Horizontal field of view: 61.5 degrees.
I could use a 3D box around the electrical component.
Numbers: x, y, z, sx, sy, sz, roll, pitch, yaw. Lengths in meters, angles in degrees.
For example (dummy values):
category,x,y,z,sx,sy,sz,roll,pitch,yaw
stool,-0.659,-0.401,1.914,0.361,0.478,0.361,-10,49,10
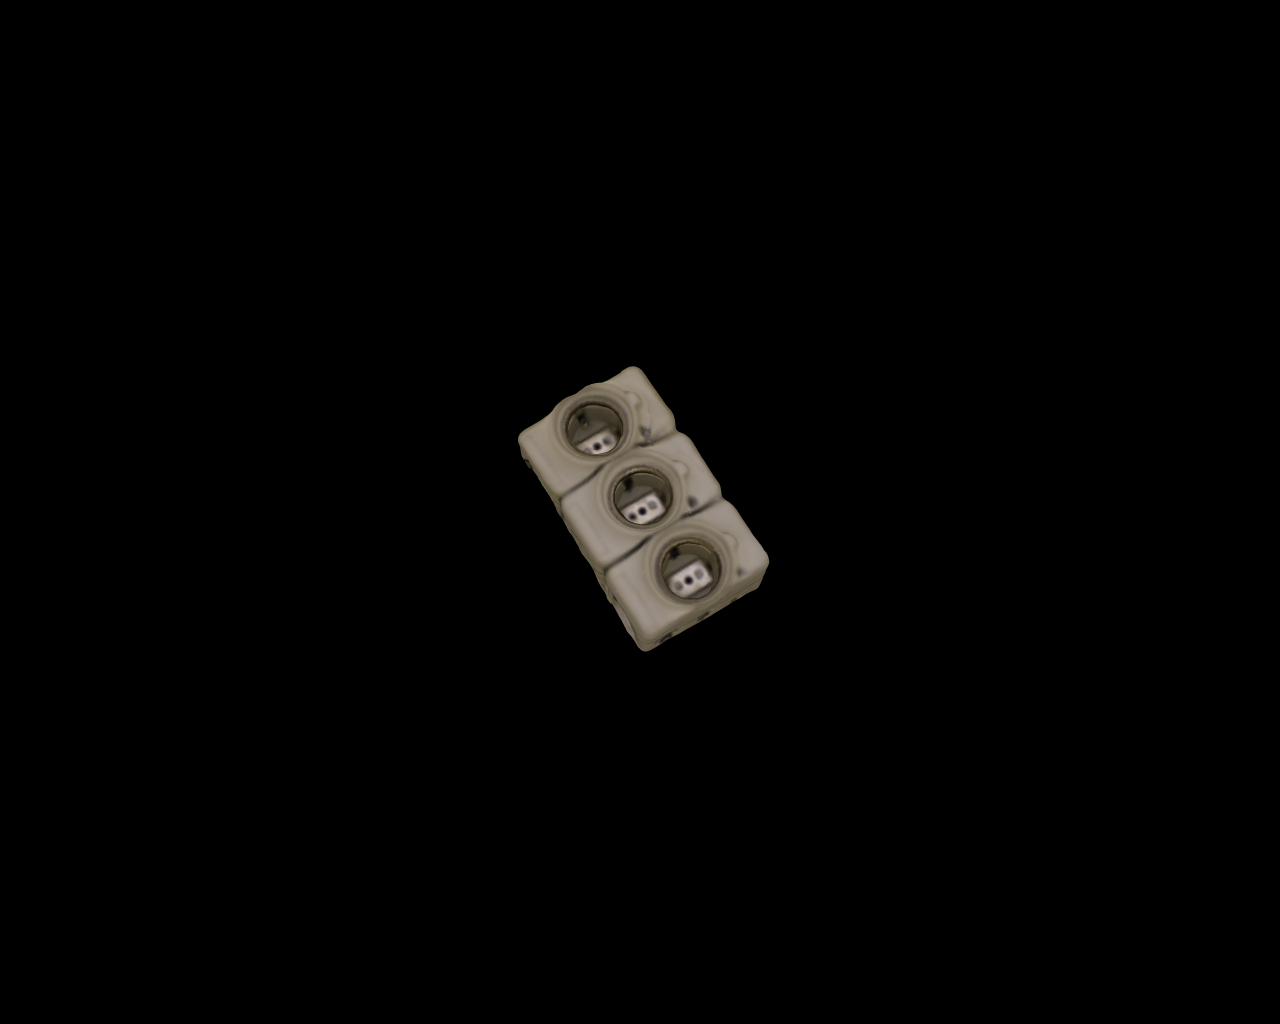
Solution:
category,x,y,z,sx,sy,sz,roll,pitch,yaw
electrical component,0.001,-0.003,0.650,0.089,0.150,0.061,-30,-15,-9
